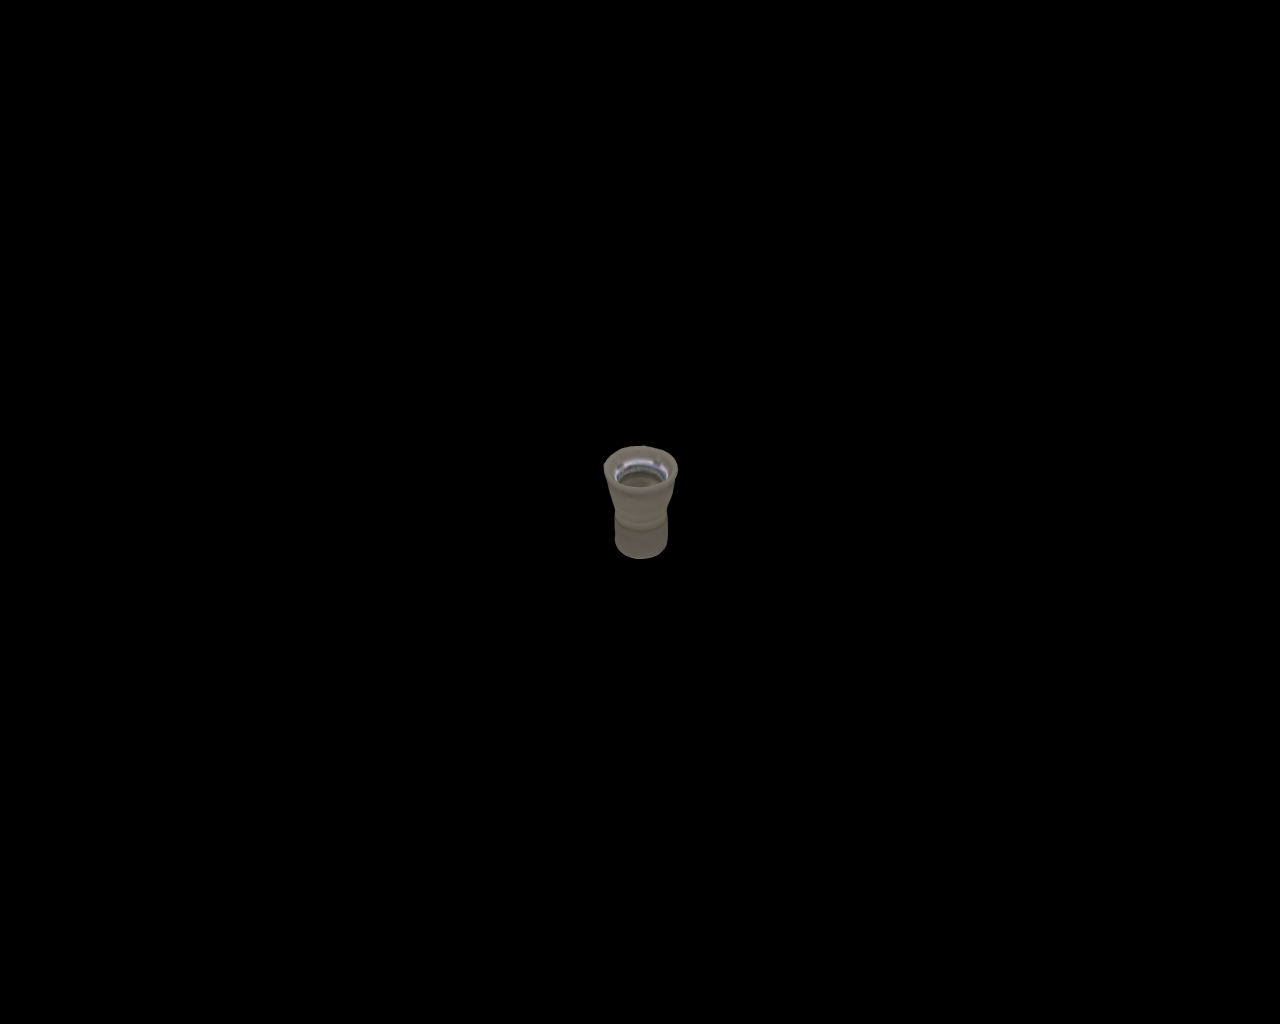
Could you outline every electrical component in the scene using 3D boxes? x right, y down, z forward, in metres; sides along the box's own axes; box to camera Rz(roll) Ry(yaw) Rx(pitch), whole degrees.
[{"bbox_3d":[0.001,-0.003,0.650,0.044,0.065,0.044,0,40,0],"label":"electrical component"}]
